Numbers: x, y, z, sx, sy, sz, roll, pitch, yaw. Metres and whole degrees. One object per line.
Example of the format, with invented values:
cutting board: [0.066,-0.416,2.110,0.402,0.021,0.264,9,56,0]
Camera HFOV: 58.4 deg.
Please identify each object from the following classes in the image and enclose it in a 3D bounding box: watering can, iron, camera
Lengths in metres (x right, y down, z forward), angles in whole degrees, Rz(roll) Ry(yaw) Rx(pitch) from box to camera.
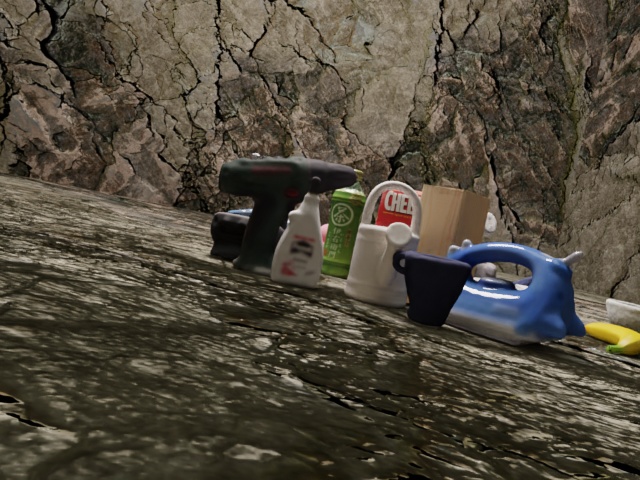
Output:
watering can: [0.110,0.004,0.905,0.101,0.194,0.172,11,3,-25]
iron: [0.250,0.064,0.834,0.257,0.141,0.119,14,3,41]
camera: [0.438,0.088,1.656,0.142,0.101,0.137,13,3,19]

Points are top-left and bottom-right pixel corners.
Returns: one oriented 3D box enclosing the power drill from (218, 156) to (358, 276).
power drill: [-0.064,-0.044,0.966,0.230,0.208,0.075,11,3,-12]

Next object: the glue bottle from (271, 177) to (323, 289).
glue bottle: [-0.024,-0.014,0.895,0.078,0.173,0.037,11,3,-14]

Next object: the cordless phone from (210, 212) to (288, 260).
cordless phone: [-0.121,-0.048,1.059,0.147,0.185,0.094,13,3,12]

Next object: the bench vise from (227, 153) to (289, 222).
bench vise: [-0.109,-0.073,1.281,0.208,0.220,0.121,11,3,-29]

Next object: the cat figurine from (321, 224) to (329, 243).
cat figurine: [0.012,0.005,1.294,0.067,0.118,0.128,13,3,22]

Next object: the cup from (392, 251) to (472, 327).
cup: [0.142,0.066,0.791,0.117,0.095,0.092,14,3,40]

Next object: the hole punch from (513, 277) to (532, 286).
hole punch: [0.499,0.120,1.344,0.109,0.091,0.100,11,3,-27]

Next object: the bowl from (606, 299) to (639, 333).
bowl: [0.626,0.167,1.087,0.167,0.075,0.167,12,2,0]

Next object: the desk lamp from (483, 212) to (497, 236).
desk lamp: [0.384,0.025,1.532,0.118,0.213,0.202,10,3,-33]
